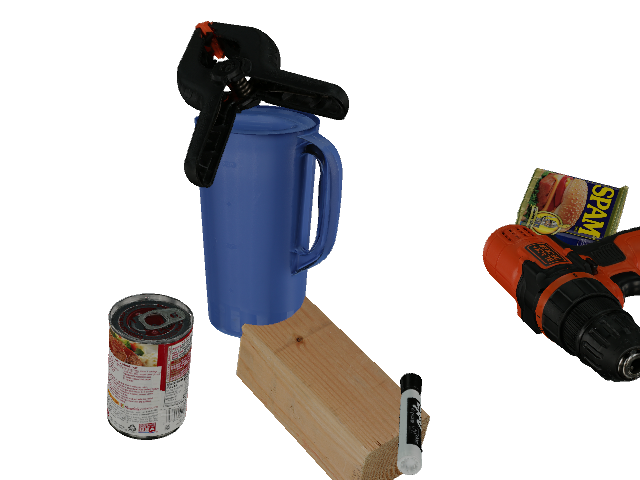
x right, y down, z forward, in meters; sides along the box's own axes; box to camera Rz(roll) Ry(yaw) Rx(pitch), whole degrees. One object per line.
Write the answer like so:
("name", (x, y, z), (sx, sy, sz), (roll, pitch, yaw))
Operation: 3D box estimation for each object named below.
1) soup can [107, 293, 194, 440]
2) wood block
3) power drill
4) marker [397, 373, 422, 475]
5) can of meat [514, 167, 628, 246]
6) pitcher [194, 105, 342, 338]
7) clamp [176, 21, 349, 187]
("soup can", (-0.141, 0.104, 0.878), (0.068, 0.102, 0.068), (6, 30, -4))
("wood block", (0.009, 0.165, 1.142), (0.090, 0.090, 0.206), (-25, 52, -32))
("power drill", (0.230, 0.028, 0.747), (0.187, 0.057, 0.184), (-9, 28, -15))
("marker", (0.073, 0.144, 0.862), (0.020, 0.020, 0.121), (0, 26, 6))
("can of meat", (0.220, -0.013, 0.950), (0.084, 0.057, 0.102), (16, 47, 17))
("pitcher", (-0.061, -0.018, 1.157), (0.145, 0.243, 0.149), (-3, 20, -10))
("clamp", (-0.049, -0.113, 0.768), (0.120, 0.171, 0.039), (-17, -45, 0))
